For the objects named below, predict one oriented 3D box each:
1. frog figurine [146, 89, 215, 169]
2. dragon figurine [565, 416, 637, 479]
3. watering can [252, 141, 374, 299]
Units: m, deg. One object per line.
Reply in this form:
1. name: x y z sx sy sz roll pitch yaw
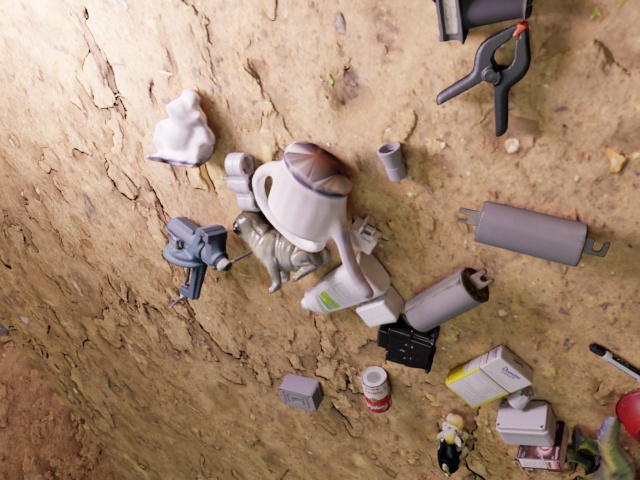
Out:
1. frog figurine: -0.283 -0.234 1.082 0.138 0.122 0.159 14 95 31
2. dragon figurine: 0.659 0.505 1.089 0.243 0.125 0.400 11 138 12
3. watering can: 0.003 -0.051 1.016 0.350 0.106 0.219 39 136 16
